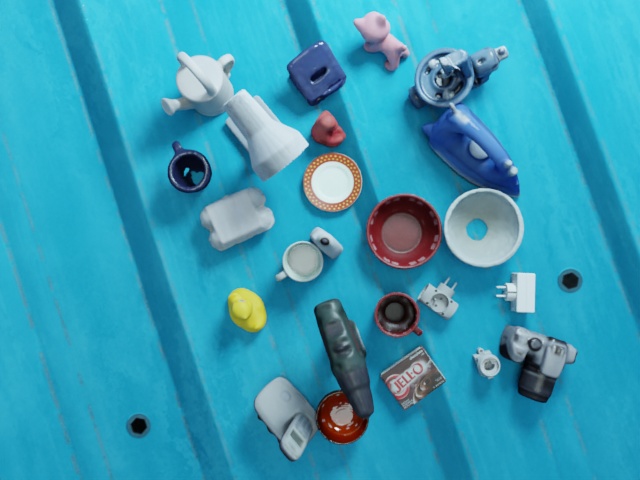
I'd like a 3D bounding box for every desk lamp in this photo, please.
[{"bbox_3d":[-0.120,-0.216,1.173,0.118,0.213,0.203,-40,87,0],"label":"desk lamp"}]

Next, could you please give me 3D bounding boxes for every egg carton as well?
[{"bbox_3d":[-0.180,-0.048,1.241,0.150,0.069,0.107,-26,87,1],"label":"egg carton"}]

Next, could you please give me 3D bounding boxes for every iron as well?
[{"bbox_3d":[0.341,-0.189,1.195,0.258,0.141,0.118,43,90,3],"label":"iron"}]

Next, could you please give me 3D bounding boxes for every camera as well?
[{"bbox_3d":[0.449,0.263,1.195,0.143,0.101,0.137,17,88,2],"label":"camera"}]

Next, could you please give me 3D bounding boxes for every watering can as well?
[{"bbox_3d":[-0.251,-0.324,1.191,0.101,0.194,0.173,27,89,3],"label":"watering can"}]

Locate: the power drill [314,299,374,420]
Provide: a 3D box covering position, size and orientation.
[{"bbox_3d":[0.053,0.228,1.154,0.075,0.208,0.230,-22,87,1],"label":"power drill"}]

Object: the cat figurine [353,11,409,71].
[{"bbox_3d":[0.134,-0.435,1.222,0.128,0.118,0.067,38,89,3],"label":"cat figurine"}]

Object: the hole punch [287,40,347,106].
[{"bbox_3d":[-0.005,-0.360,1.237,0.108,0.091,0.101,-37,87,0],"label":"hole punch"}]

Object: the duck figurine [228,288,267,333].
[{"bbox_3d":[-0.161,0.153,1.224,0.077,0.086,0.104,-35,87,0],"label":"duck figurine"}]

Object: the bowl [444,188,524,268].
[{"bbox_3d":[0.341,-0.024,1.222,0.167,0.075,0.167,0,88,2],"label":"bowl"}]

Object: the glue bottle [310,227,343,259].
[{"bbox_3d":[0.011,0.004,1.181,0.078,0.173,0.037,41,90,3],"label":"glue bottle"}]

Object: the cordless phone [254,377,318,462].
[{"bbox_3d":[-0.073,0.367,1.164,0.094,0.185,0.147,-45,87,0],"label":"cordless phone"}]

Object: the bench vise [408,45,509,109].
[{"bbox_3d":[0.282,-0.360,1.164,0.207,0.220,0.121,-42,87,0],"label":"bench vise"}]

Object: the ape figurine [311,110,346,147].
[{"bbox_3d":[0.017,-0.242,1.231,0.076,0.092,0.078,-6,88,2],"label":"ape figurine"}]

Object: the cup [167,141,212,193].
[{"bbox_3d":[-0.278,-0.153,1.235,0.091,0.095,0.118,-28,87,1],"label":"cup"}]
